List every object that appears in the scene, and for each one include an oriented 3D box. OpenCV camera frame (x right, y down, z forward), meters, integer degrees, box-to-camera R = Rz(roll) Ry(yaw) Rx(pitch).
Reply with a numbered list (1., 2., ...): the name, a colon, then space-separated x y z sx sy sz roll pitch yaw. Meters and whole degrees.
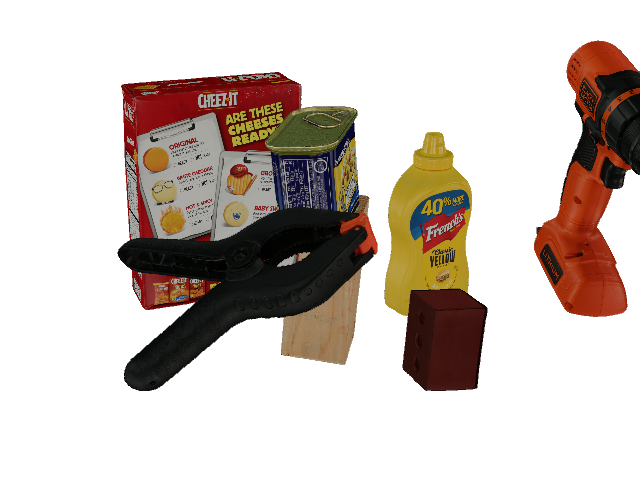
1. cracker box: -0.106 -0.050 1.048 0.164 0.214 0.072 -8 22 -21
2. wood block: 0.005 0.046 1.400 0.090 0.206 0.090 8 23 6
3. foam brick: 0.108 0.086 0.935 0.051 0.078 0.053 -2 18 -21
4. power drill: 0.221 -0.036 0.813 0.057 0.188 0.184 2 34 -7
5. clamp: -0.049 0.030 0.652 0.171 0.120 0.039 -14 -40 13
6. can of meat: -0.003 -0.052 0.846 0.057 0.084 0.102 1 24 15
7. mustard bottle: 0.116 -0.020 1.124 0.096 0.192 0.058 -13 25 -29
